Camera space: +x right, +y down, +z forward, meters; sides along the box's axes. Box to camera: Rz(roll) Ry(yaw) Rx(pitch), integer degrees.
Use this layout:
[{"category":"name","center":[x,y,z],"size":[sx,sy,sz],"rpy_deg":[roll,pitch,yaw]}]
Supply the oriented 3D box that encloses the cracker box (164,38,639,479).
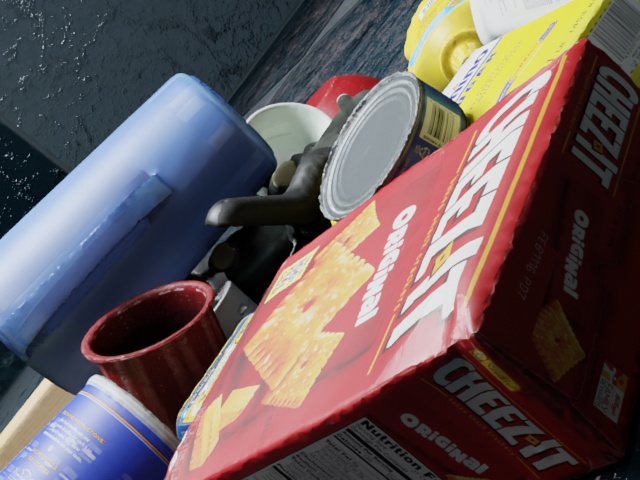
[{"category":"cracker box","center":[0.036,0.036,0.435],"size":[0.214,0.072,0.164],"rpy_deg":[-38,18,46]}]

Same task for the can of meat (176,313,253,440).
[{"category":"can of meat","center":[-0.030,0.081,0.588],"size":[0.102,0.057,0.084],"rpy_deg":[-55,10,-21]}]

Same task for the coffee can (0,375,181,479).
[{"category":"coffee can","center":[-0.138,0.160,0.590],"size":[0.140,0.103,0.103],"rpy_deg":[-47,9,-21]}]

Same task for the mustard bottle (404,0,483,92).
[{"category":"mustard bottle","center":[0.103,-0.146,0.770],"size":[0.096,0.058,0.191],"rpy_deg":[-47,12,19]}]

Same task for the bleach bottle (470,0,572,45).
[{"category":"bleach bottle","center":[0.154,-0.151,0.544],"size":[0.068,0.102,0.251],"rpy_deg":[-15,12,-14]}]

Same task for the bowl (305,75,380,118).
[{"category":"bowl","center":[0.006,-0.104,1.023],"size":[0.162,0.055,0.162],"rpy_deg":[-49,12,13]}]

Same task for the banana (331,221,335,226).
[{"category":"banana","center":[0.037,-0.015,0.618],"size":[0.069,0.037,0.198],"rpy_deg":[-60,22,6]}]

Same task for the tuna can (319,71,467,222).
[{"category":"tuna can","center":[0.037,-0.042,0.550],"size":[0.086,0.033,0.086],"rpy_deg":[-47,27,33]}]

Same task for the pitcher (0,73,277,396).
[{"category":"pitcher","center":[-0.148,-0.008,0.810],"size":[0.243,0.145,0.149],"rpy_deg":[-48,48,-3]}]

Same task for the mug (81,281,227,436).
[{"category":"mug","center":[-0.099,0.081,0.715],"size":[0.093,0.081,0.117],"rpy_deg":[-21,22,1]}]

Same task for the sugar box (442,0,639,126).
[{"category":"sugar box","center":[0.106,-0.074,0.572],"size":[0.093,0.048,0.176],"rpy_deg":[-54,13,-10]}]

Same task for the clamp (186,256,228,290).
[{"category":"clamp","center":[-0.112,0.029,0.929],"size":[0.036,0.165,0.209],"rpy_deg":[77,-156,-44]}]

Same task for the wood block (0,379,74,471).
[{"category":"wood block","center":[-0.204,0.142,0.974],"size":[0.206,0.090,0.090],"rpy_deg":[-53,11,-8]}]

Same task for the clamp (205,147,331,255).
[{"category":"clamp","center":[-0.005,0.001,0.704],"size":[0.039,0.120,0.171],"rpy_deg":[12,32,36]}]
